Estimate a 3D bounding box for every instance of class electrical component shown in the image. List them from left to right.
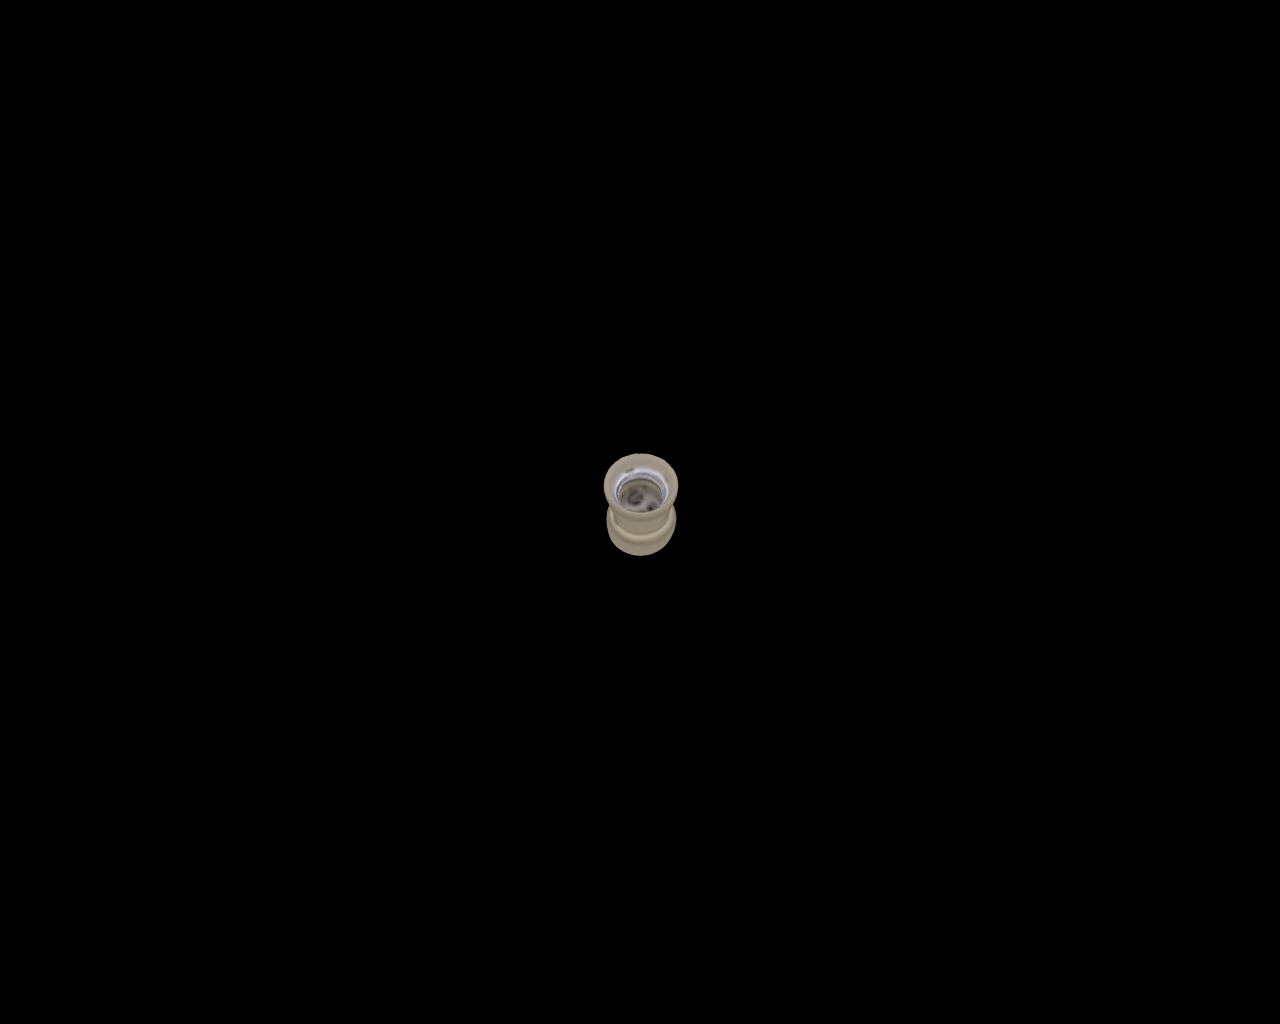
[{"bbox_3d":[0.001,-0.003,0.650,0.045,0.045,0.055,0,-32,0],"label":"electrical component"}]
